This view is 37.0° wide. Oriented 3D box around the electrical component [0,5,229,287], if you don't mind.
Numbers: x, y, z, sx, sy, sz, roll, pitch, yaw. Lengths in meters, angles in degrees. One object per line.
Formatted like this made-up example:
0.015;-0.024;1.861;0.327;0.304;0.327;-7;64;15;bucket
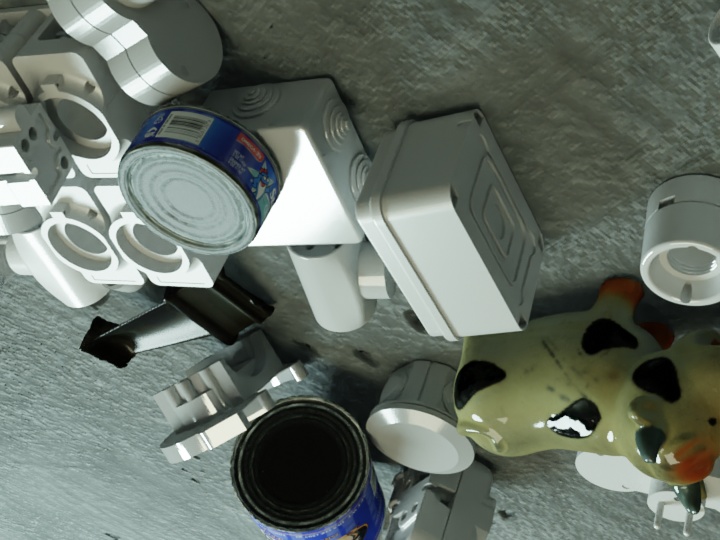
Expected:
-0.161;-0.069;0.666;0.105;0.060;0.186;2;138;26;electrical component

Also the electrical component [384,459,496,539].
0.064;0.189;0.832;0.059;0.095;0.053;31;142;-10;electrical component

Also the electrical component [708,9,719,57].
0.204;-0.099;0.454;0.077;0.044;0.079;35;141;-15;electrical component

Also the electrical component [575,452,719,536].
0.213;0.143;0.718;0.138;0.073;0.052;11;141;16;electrical component

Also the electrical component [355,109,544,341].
0.052;-0.023;0.598;0.057;0.078;0.113;-8;133;30;electrical component

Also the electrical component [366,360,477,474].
0.049;0.108;0.779;0.080;0.051;0.080;14;142;11;electrical component

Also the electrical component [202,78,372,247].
-0.045;-0.062;0.624;0.100;0.048;0.099;-1;137;28;electrical component

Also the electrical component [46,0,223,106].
-0.120;-0.151;0.552;0.074;0.052;0.138;-18;127;40;electrical component

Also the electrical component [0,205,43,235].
-0.272;-0.057;0.735;0.138;0.052;0.073;19;143;17;electrical component

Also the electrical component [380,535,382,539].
-0.028;0.231;0.973;0.077;0.043;0.079;3;138;24;electrical component

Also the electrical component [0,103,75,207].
-0.200;-0.063;0.605;0.055;0.048;0.066;-3;136;19;electrical component

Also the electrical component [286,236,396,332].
0.000;0.000;0.681;0.079;0.043;0.077;-1;141;15;electrical component

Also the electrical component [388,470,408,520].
0.043;0.199;0.883;0.048;0.062;0.048;14;142;11;electrical component

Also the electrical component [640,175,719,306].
0.177;-0.014;0.569;0.055;0.047;0.055;14;142;11;electrical component

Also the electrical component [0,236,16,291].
-0.284;0.003;0.811;0.044;0.065;0.044;14;142;11;electrical component

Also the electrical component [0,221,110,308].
-0.229;-0.014;0.781;0.079;0.043;0.077;1;137;26;electrical component
